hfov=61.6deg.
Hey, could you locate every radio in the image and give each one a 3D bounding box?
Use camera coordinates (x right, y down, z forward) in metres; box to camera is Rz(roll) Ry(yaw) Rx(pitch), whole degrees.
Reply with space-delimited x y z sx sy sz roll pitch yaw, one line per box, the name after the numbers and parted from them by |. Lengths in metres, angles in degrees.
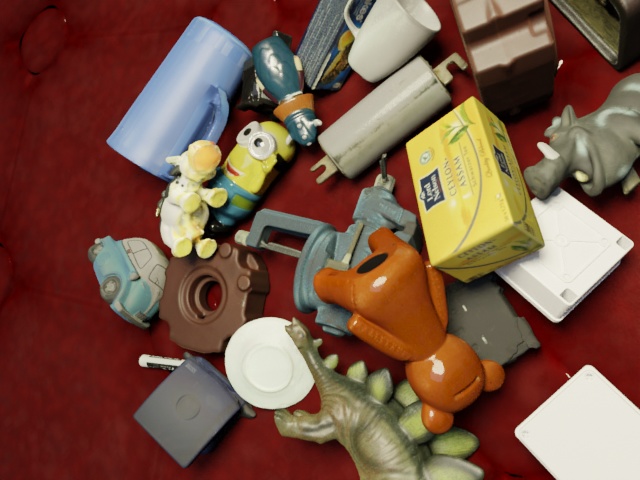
0.297 -0.314 0.601 0.073 0.131 0.230 -37 68 14 | radio

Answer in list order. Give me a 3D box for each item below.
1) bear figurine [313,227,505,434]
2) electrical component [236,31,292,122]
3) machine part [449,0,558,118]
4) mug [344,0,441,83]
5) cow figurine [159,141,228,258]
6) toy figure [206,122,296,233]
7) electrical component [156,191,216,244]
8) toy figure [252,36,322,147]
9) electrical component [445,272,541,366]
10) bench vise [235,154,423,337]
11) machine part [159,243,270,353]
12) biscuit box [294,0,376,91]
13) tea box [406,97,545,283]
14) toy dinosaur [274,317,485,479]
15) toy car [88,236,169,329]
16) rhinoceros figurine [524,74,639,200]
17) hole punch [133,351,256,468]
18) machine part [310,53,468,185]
0.100 0.096 0.581 0.120 0.132 0.195 -38 107 -10 | bear figurine
-0.075 -0.242 0.793 0.048 0.075 0.119 2 85 57 | electrical component
0.196 -0.255 0.601 0.087 0.201 0.201 -17 74 18 | machine part
0.076 -0.257 0.670 0.107 0.109 0.081 -46 20 39 | mug
-0.181 -0.065 0.747 0.098 0.068 0.167 34 117 42 | cow figurine
-0.109 -0.094 0.789 0.082 0.089 0.180 37 108 6 | toy figure
-0.214 -0.035 0.847 0.078 0.045 0.102 -29 70 20 | electrical component
-0.042 -0.201 0.741 0.064 0.058 0.154 -21 95 44 | toy figure
0.171 0.108 0.632 0.134 0.058 0.115 -36 66 16 | electrical component
0.002 0.001 0.700 0.241 0.128 0.223 14 85 23 | bench vise
-0.160 0.083 0.796 0.180 0.056 0.179 -4 80 26 | machine part
0.036 -0.300 0.721 0.063 0.059 0.202 52 131 24 | biscuit box
0.159 -0.053 0.569 0.098 0.068 0.170 -34 47 35 | tea box
0.094 0.284 0.616 0.198 0.105 0.471 -35 73 13 | toy dinosaur
-0.287 0.053 0.846 0.103 0.109 0.162 -31 56 -6 | toy car
0.302 -0.109 0.567 0.190 0.073 0.112 -40 66 -10 | rhinoceros figurine
-0.179 0.238 0.752 0.142 0.092 0.115 38 96 16 | hole punch
0.084 -0.159 0.708 0.243 0.079 0.079 -38 68 16 | machine part
